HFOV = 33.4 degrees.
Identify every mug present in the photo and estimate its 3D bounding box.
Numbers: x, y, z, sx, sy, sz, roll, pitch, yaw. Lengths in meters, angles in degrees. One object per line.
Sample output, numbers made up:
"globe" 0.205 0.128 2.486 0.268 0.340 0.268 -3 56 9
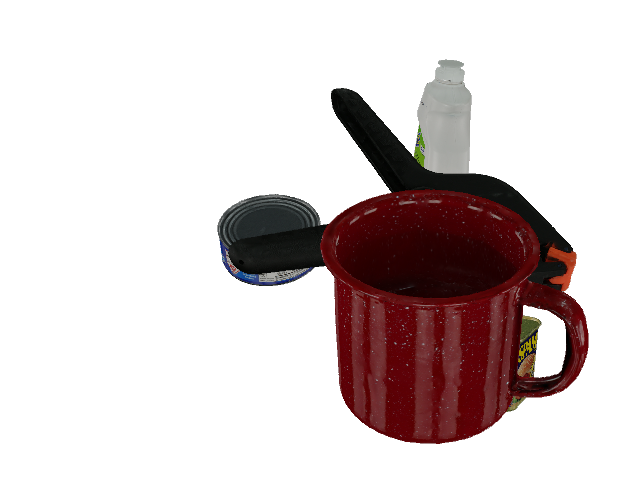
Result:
"mug" 0.059 0.037 0.469 0.117 0.081 0.093 10 34 20

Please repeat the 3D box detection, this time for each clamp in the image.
"clamp" 0.056 -0.008 0.686 0.210 0.164 0.036 27 -30 20

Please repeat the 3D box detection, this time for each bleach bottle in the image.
"bleach bottle" 0.132 -0.072 1.182 0.068 0.251 0.102 0 25 -10

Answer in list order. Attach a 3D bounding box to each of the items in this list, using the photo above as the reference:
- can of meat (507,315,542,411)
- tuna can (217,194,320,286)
"can of meat" 0.207 0.136 1.196 0.058 0.084 0.101 9 15 27
"tuna can" -0.042 -0.001 0.894 0.086 0.034 0.086 -3 38 2
